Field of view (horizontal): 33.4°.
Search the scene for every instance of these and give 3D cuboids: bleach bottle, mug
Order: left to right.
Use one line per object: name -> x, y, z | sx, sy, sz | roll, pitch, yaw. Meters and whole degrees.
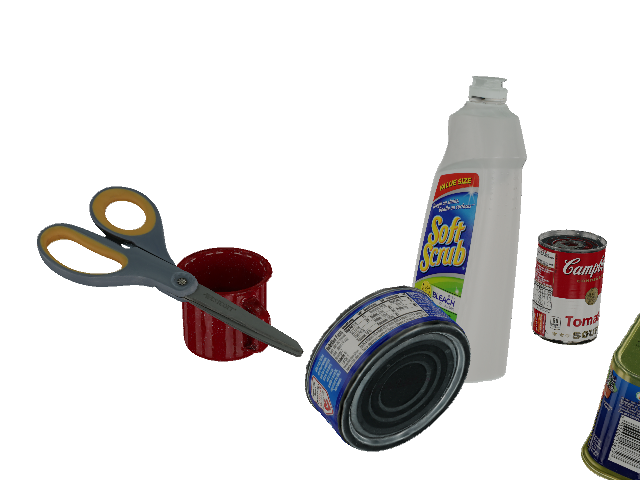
mug -> -0.085, 0.068, 1.029 | 0.093, 0.081, 0.117 | -21, 35, -37
bleach bottle -> 0.124, -0.013, 0.904 | 0.068, 0.251, 0.103 | -3, 15, -29

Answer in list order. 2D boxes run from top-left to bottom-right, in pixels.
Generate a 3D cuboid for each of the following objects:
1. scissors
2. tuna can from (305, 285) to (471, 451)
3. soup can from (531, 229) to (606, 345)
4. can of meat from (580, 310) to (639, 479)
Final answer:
scissors -> -0.095, 0.015, 0.739 | 0.202, 0.096, 0.016 | 15, -39, 7
tuna can -> 0.037, 0.068, 0.559 | 0.085, 0.086, 0.034 | 0, 31, -38
soup can -> 0.252, 0.047, 1.088 | 0.068, 0.102, 0.068 | 1, 17, 0
can of meat -> 0.217, 0.099, 0.698 | 0.057, 0.084, 0.101 | 22, 36, 23
